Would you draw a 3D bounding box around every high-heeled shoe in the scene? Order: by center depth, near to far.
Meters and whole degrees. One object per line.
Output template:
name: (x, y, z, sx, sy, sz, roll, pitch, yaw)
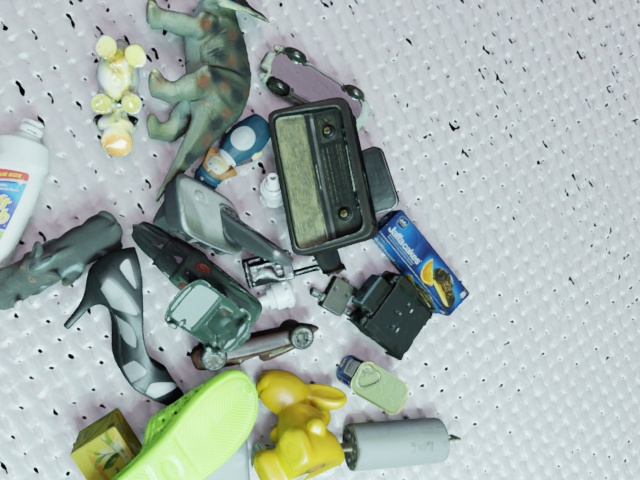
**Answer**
high-heeled shoe: (-0.249, 0.130, 0.786, 0.145, 0.086, 0.248, -47, 117, -11)

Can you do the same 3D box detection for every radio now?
radio: (0.007, -0.097, 0.837, 0.131, 0.073, 0.229, -12, 86, 11)

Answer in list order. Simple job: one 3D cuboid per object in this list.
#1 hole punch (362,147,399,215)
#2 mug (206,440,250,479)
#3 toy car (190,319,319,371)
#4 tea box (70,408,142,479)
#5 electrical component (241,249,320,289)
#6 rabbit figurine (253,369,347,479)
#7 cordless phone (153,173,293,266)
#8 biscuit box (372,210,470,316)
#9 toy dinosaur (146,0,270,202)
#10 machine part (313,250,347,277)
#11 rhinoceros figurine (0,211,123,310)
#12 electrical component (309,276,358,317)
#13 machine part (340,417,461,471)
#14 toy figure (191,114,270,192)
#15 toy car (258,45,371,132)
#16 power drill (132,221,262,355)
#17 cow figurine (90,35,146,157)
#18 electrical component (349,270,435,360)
hole punch: (0.068, -0.092, 0.912, 0.116, 0.092, 0.142, -17, 97, 11)
mug: (-0.164, 0.325, 0.821, 0.107, 0.081, 0.109, -7, 95, -9)
toy car: (-0.100, 0.165, 0.840, 0.202, 0.089, 0.053, -9, 89, -19)
tea box: (-0.279, 0.340, 0.774, 0.068, 0.098, 0.169, -32, 97, -16)
electrical component: (-0.063, 0.041, 0.856, 0.119, 0.075, 0.047, -15, 94, -6)
rabbit figurine: (-0.032, 0.274, 0.837, 0.162, 0.121, 0.173, -6, 49, -37)
cordless phone: (-0.134, -0.013, 0.772, 0.088, 0.184, 0.146, -61, 146, -2)
biscuit box: (0.172, 0.040, 0.944, 0.063, 0.059, 0.202, -43, 100, -14)
toy dinosaur: (-0.167, -0.261, 0.823, 0.192, 0.131, 0.404, -1, 95, -17)
machine part: (-0.002, -0.003, 0.904, 0.084, 0.039, 0.138, -30, 95, -24)
rhinoceros figurine: (-0.364, 0.030, 0.750, 0.190, 0.112, 0.073, -34, 101, -24)
electrical component: (0.030, 0.093, 0.917, 0.094, 0.021, 0.063, 30, 80, -16)
machine part: (0.129, 0.345, 0.912, 0.243, 0.079, 0.079, 3, 88, -17)
toy figure: (-0.144, -0.136, 0.854, 0.064, 0.057, 0.154, 38, 77, 27)
toy car: (-0.008, -0.249, 0.900, 0.201, 0.056, 0.073, 28, 87, -14)
power drill: (-0.177, 0.069, 0.760, 0.232, 0.207, 0.086, 41, 85, -20)
cow figurine: (-0.302, -0.211, 0.795, 0.068, 0.098, 0.167, 4, 106, -23)
electrical component: (0.117, 0.121, 0.914, 0.134, 0.058, 0.115, 43, 74, -24)
